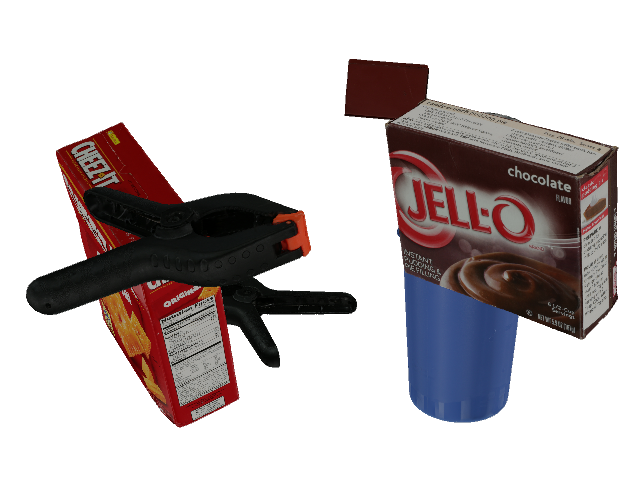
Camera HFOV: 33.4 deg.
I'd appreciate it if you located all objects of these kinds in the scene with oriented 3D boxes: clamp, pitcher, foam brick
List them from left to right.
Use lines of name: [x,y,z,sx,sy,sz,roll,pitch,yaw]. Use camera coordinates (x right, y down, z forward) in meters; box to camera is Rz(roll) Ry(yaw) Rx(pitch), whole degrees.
clamp: [-0.095,0.006,0.659,0.172,0.039,0.120,0,42,21]
clamp: [-0.085,0.080,1.225,0.210,0.036,0.164,14,27,24]
foam brick: [0.063,-0.142,1.013,0.078,0.051,0.053,5,14,3]
pitcher: [0.158,0.062,1.129,0.149,0.243,0.145,3,24,9]

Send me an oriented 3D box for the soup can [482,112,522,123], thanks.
soup can: [0.126,-0.042,0.847,0.068,0.102,0.068,0,28,0]

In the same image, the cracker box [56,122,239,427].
cracker box: [-0.146,0.034,0.910,0.072,0.214,0.164,-26,51,-19]

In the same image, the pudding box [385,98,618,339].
pudding box: [0.088,-0.013,0.520,0.114,0.090,0.039,19,43,38]
